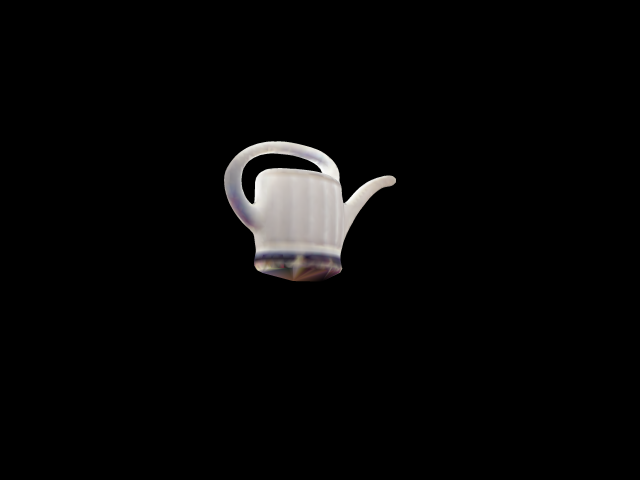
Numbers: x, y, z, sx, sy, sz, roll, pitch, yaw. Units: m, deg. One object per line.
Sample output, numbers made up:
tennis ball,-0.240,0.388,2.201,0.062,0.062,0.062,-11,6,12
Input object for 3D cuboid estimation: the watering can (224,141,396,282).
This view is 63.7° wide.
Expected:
watering can,0.003,-0.043,0.850,0.347,0.226,0.103,7,-13,-35
